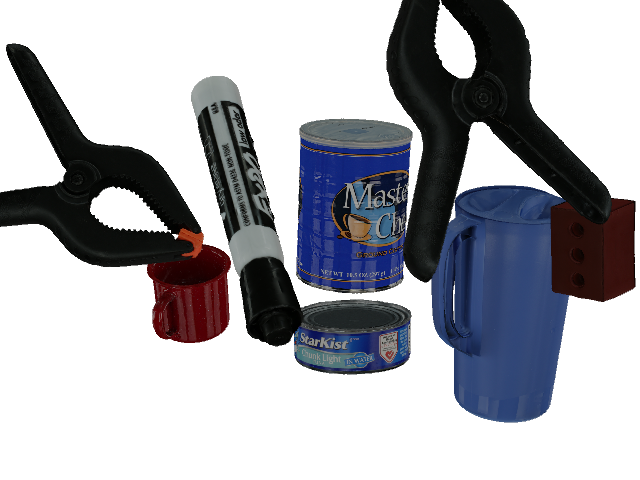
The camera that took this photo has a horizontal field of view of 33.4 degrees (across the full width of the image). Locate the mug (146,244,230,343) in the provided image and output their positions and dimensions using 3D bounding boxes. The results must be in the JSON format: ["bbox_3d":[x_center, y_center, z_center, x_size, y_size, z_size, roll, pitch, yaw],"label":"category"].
[{"bbox_3d":[-0.150,0.067,1.193,0.093,0.081,0.117,12,33,21],"label":"mug"}]

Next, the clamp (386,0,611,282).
[{"bbox_3d":[0.074,-0.064,0.567,0.120,0.171,0.039,-26,1,-19],"label":"clamp"}]

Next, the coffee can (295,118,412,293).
[{"bbox_3d":[0.030,-0.034,0.986,0.103,0.140,0.103,2,17,-1],"label":"coffee can"}]

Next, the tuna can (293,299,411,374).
[{"bbox_3d":[0.023,0.069,0.770,0.086,0.034,0.086,-1,10,0],"label":"tuna can"}]

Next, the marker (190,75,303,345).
[{"bbox_3d":[-0.027,-0.013,0.377,0.020,0.121,0.020,-10,-40,-9],"label":"marker"}]

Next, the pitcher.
[{"bbox_3d":[0.196,0.070,1.149,0.149,0.243,0.145,5,20,10],"label":"pitcher"}]

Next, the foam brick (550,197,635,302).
[{"bbox_3d":[0.228,0.006,0.893,0.051,0.078,0.053,-20,22,-41],"label":"foam brick"}]

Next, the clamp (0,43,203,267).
[{"bbox_3d":[-0.180,-0.050,0.791,0.210,0.164,0.036,19,-19,-3],"label":"clamp"}]
